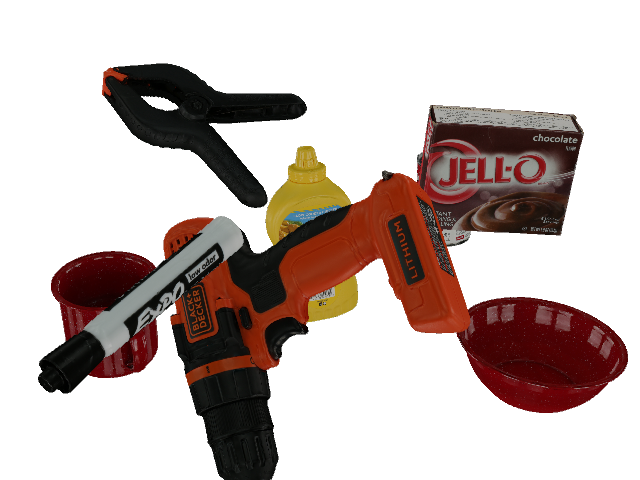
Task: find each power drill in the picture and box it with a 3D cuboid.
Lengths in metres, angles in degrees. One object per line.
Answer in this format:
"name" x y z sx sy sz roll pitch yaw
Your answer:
"power drill" -0.005 0.050 0.679 0.188 0.184 0.057 -20 -16 16

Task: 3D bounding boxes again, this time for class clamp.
"clamp" -0.096 -0.108 0.896 0.171 0.120 0.039 31 -40 1

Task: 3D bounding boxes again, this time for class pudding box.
"pudding box" 0.132 -0.053 0.804 0.113 0.090 0.039 2 34 -4

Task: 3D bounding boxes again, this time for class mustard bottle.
"mustard bottle" -0.011 -0.009 1.160 0.096 0.192 0.058 -9 23 -15

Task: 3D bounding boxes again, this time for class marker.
"marker" -0.080 0.028 0.482 0.020 0.020 0.120 0 32 45

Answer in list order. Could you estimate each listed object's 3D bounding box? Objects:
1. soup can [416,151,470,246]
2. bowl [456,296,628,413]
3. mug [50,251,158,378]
"soup can" 0.149 -0.052 1.286 0.068 0.102 0.068 -1 26 0
"bowl" 0.208 0.117 1.023 0.162 0.055 0.162 4 27 -2
"mug" -0.181 0.073 0.942 0.093 0.081 0.117 -20 37 -29
